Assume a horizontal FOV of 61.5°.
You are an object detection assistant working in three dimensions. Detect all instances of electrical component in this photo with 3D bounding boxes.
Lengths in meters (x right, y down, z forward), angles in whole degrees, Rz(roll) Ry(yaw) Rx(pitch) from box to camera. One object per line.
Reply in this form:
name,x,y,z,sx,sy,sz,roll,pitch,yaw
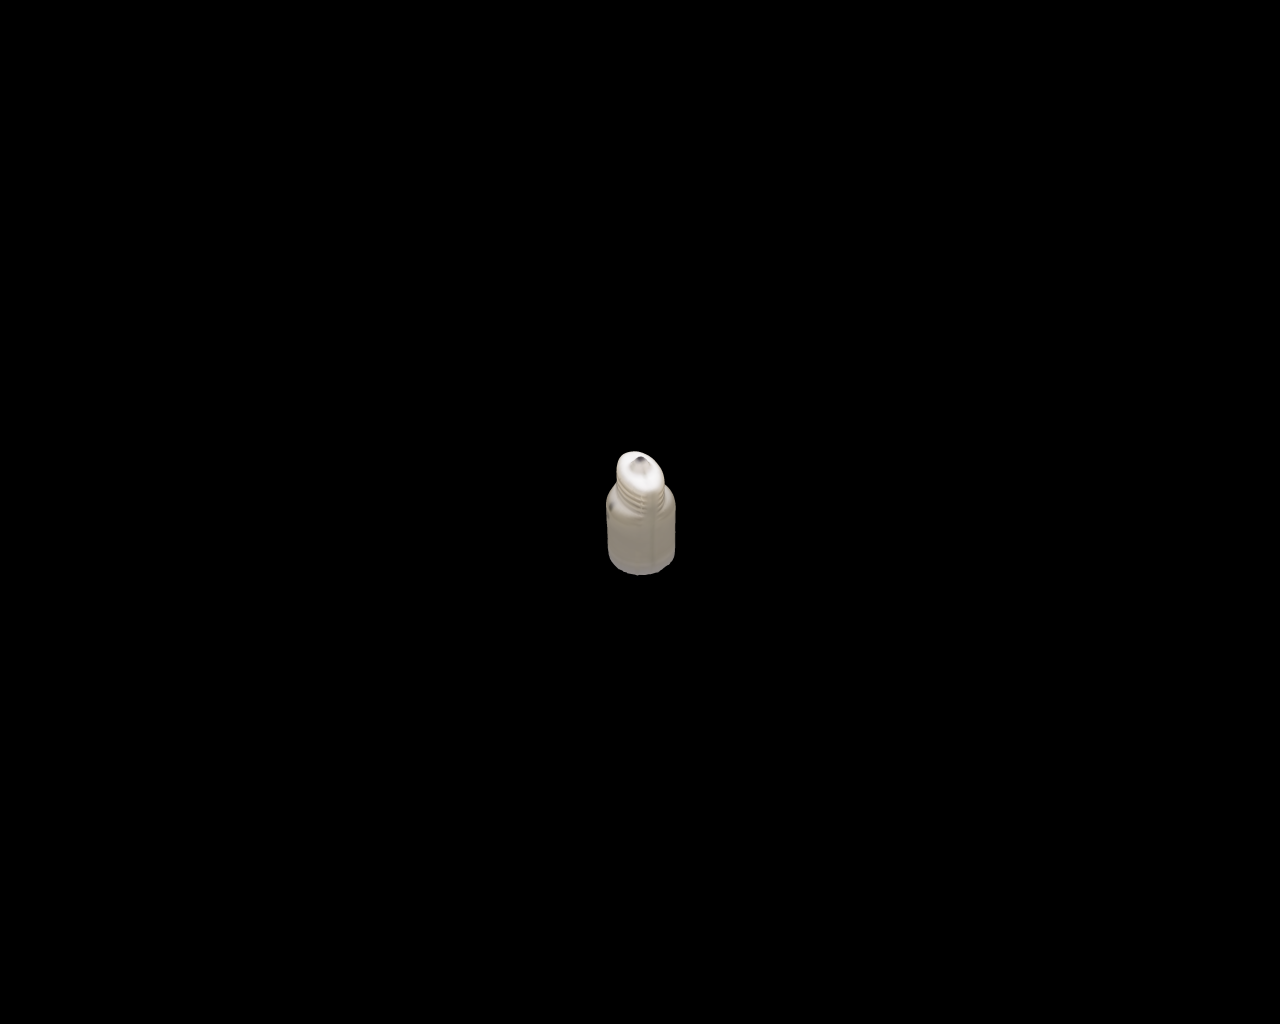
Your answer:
electrical component,0.001,-0.003,0.650,0.043,0.080,0.043,0,42,0
